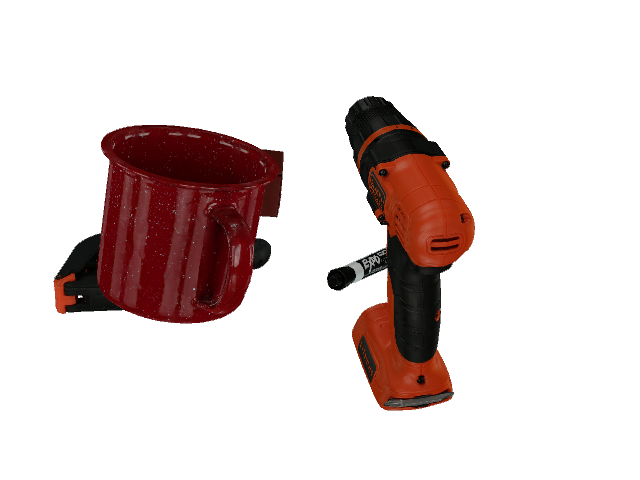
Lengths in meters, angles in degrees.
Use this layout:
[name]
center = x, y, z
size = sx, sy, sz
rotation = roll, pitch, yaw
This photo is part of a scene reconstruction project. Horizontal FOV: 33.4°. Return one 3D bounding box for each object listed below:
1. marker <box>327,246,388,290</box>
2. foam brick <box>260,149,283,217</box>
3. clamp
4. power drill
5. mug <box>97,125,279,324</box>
[marker]
center = 0.039, 0.024, 0.949
size = 0.020, 0.020, 0.120
rotation = 0, 10, 29
[foam brick]
center = -0.077, -0.061, 1.091
size = 0.078, 0.051, 0.053
rotation = 4, 31, 0
[clamp]
center = -0.139, 0.006, 0.844
size = 0.171, 0.039, 0.120
rotation = -17, 36, -31
[power drill]
center = 0.053, 0.010, 0.750
size = 0.057, 0.188, 0.184
rotation = -8, 34, -9
[mug]
center = -0.068, -0.004, 0.560
size = 0.093, 0.081, 0.117
rotation = -5, 27, -36
